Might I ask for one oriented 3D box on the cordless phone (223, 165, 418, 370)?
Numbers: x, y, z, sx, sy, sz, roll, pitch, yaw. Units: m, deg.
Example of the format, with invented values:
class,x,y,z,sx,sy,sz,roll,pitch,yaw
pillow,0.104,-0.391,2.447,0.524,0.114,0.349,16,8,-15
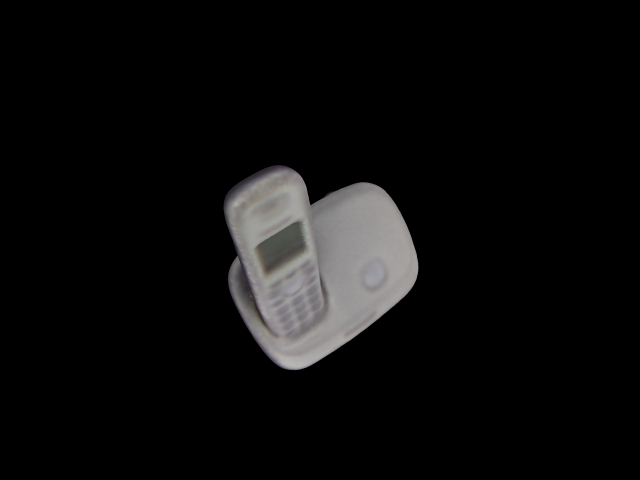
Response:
class,x,y,z,sx,sy,sz,roll,pitch,yaw
cordless phone,0.004,0.001,0.400,0.148,0.185,0.094,-36,66,-18
